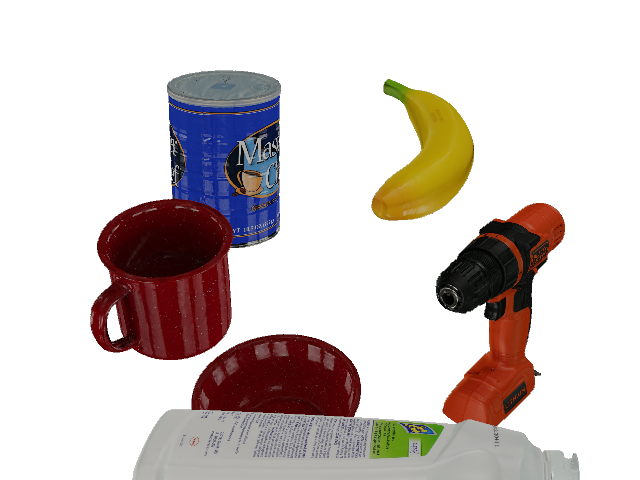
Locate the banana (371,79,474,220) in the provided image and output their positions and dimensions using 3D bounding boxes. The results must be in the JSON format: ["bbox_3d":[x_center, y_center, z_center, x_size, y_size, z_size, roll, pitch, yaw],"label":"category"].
[{"bbox_3d":[0.074,-0.060,0.750,0.069,0.037,0.197,5,30,3],"label":"banana"}]

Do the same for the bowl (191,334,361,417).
[{"bbox_3d":[-0.039,0.163,1.018,0.162,0.055,0.162,-5,37,3],"label":"bowl"}]

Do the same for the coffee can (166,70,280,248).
[{"bbox_3d":[-0.088,-0.077,0.987,0.103,0.140,0.103,1,23,-1],"label":"coffee can"}]

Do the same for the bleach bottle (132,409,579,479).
[{"bbox_3d":[0.024,0.142,0.627,0.251,0.068,0.102,0,17,6],"label":"bleach bottle"}]

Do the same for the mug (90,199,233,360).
[{"bbox_3d":[-0.113,0.036,0.748,0.093,0.081,0.117,24,45,29],"label":"mug"}]

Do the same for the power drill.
[{"bbox_3d":[0.153,0.074,0.948,0.057,0.188,0.184,23,34,31],"label":"power drill"}]
